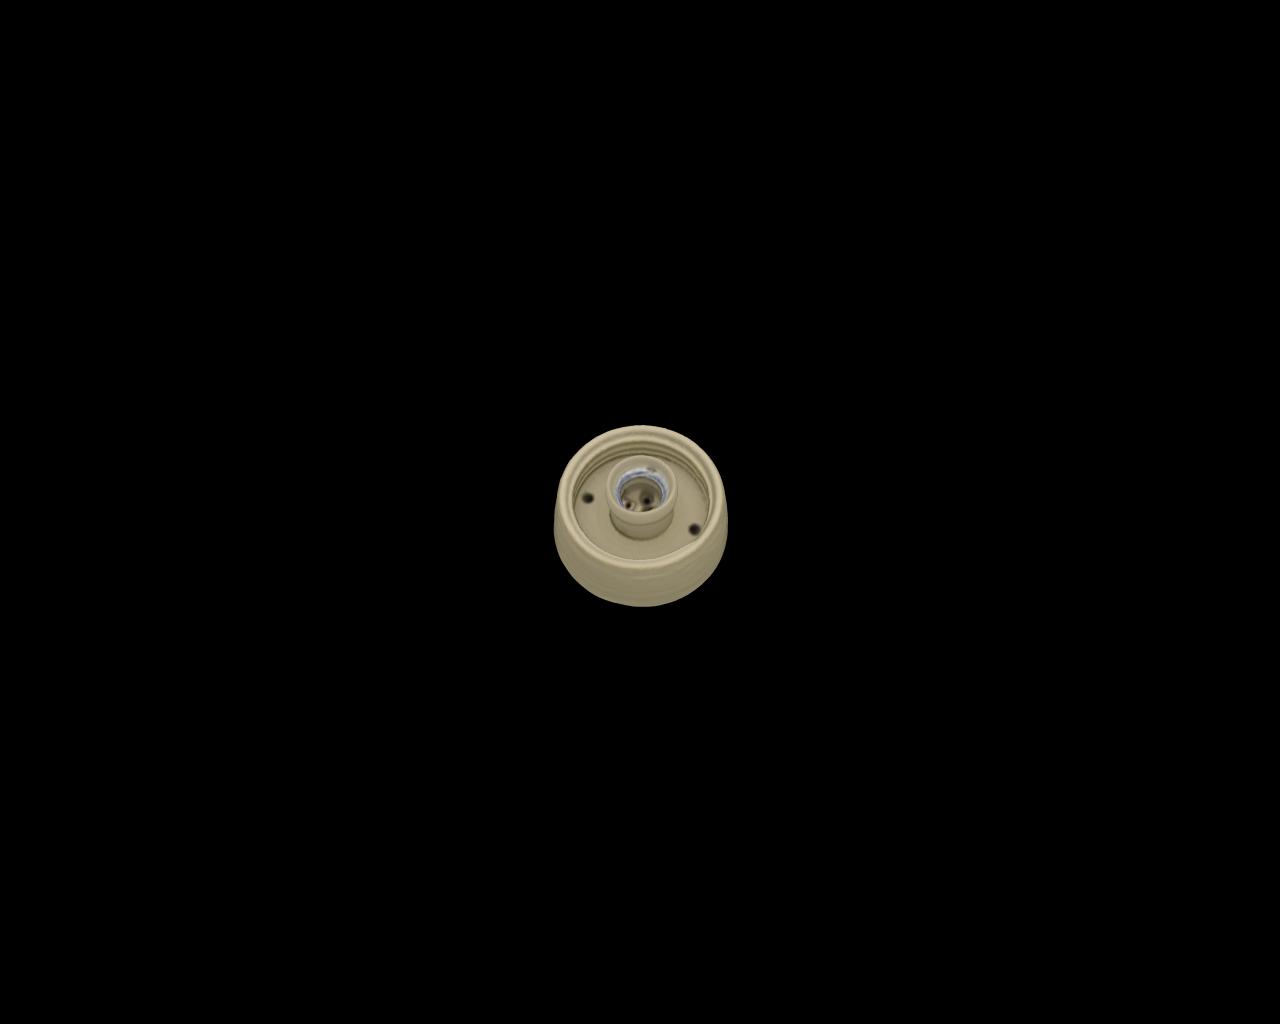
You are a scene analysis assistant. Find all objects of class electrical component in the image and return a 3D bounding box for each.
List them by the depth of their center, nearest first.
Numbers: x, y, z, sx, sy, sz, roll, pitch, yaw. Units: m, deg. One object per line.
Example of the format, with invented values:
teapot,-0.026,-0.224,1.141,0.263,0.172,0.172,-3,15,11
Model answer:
electrical component,0.001,-0.003,0.650,0.108,0.108,0.060,0,-28,0
